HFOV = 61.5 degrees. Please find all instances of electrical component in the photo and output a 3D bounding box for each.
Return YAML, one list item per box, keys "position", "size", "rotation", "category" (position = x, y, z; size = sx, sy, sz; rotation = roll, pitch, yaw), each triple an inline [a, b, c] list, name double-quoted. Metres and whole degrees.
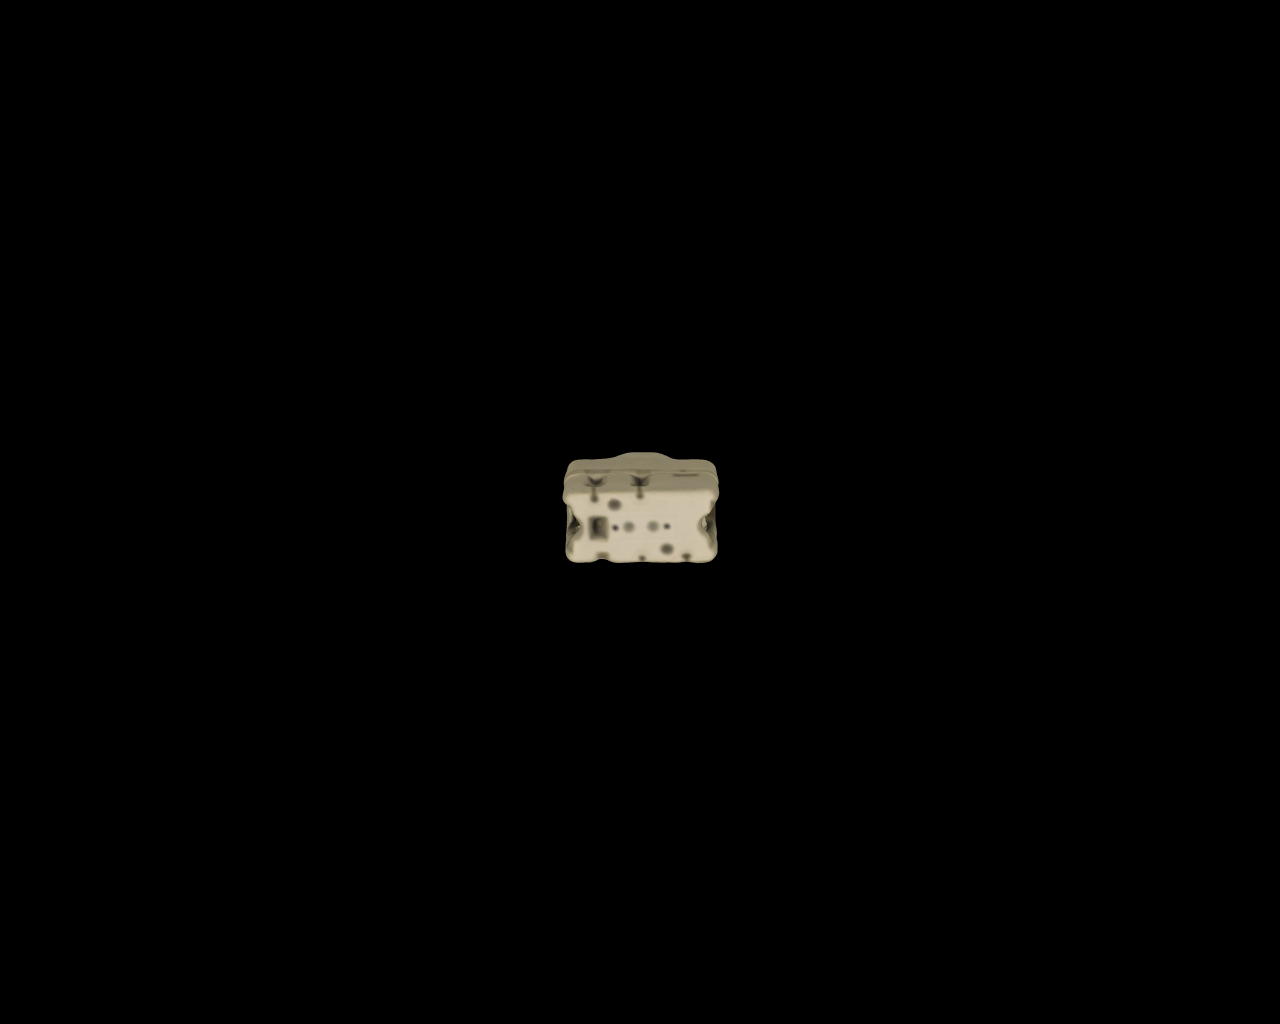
- position: [0.001, -0.003, 0.650]
  size: [0.089, 0.050, 0.056]
  rotation: [0, 25, 0]
  category: "electrical component"
